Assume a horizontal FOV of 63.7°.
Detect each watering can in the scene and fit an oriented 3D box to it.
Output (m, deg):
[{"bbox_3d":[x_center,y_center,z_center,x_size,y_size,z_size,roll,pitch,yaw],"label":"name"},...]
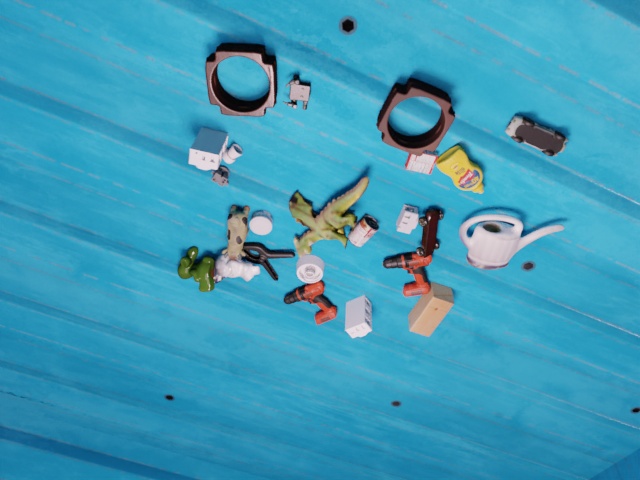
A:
[{"bbox_3d":[0.653,0.007,1.802,0.348,0.219,0.106,6,38,0],"label":"watering can"}]

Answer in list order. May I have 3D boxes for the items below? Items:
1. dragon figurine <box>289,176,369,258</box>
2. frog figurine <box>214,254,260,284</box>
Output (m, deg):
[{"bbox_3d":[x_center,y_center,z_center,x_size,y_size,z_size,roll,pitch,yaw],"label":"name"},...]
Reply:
[{"bbox_3d":[0.005,-0.090,1.783,0.243,0.401,0.125,18,36,0],"label":"dragon figurine"},{"bbox_3d":[-0.308,0.098,1.921,0.159,0.124,0.137,-11,-9,15],"label":"frog figurine"}]
